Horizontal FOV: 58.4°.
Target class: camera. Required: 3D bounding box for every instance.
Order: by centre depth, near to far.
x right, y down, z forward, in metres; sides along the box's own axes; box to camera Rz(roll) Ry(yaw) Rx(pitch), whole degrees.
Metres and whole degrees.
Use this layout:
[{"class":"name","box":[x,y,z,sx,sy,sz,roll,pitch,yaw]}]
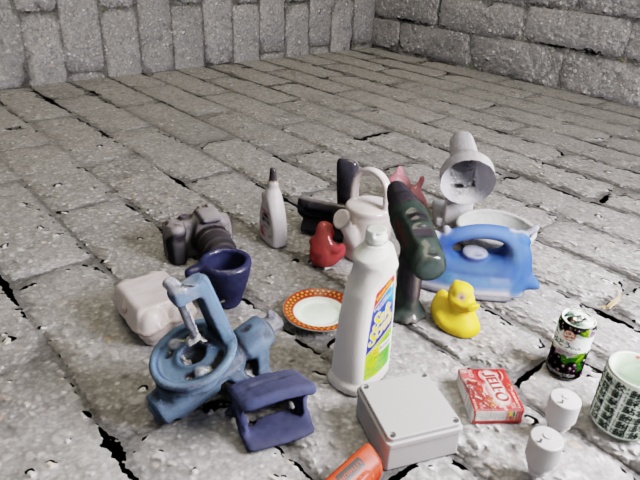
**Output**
[{"class":"camera","box":[-0.232,-0.003,1.146,0.143,0.101,0.136,-12,31,-25]}]

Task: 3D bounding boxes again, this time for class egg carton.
[{"class":"egg carton","box":[-0.280,0.110,0.962,0.107,0.069,0.149,-18,35,-34]}]

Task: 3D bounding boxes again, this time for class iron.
[{"class":"iron","box":[0.288,0.027,1.096,0.258,0.141,0.118,4,28,2]}]

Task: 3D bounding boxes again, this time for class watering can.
[{"class":"watering can","box":[0.097,-0.053,1.171,0.100,0.194,0.173,12,30,17]}]

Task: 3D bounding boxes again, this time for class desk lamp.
[{"class":"desk lamp","box":[0.321,-0.130,1.316,0.118,0.214,0.203,4,28,2]}]

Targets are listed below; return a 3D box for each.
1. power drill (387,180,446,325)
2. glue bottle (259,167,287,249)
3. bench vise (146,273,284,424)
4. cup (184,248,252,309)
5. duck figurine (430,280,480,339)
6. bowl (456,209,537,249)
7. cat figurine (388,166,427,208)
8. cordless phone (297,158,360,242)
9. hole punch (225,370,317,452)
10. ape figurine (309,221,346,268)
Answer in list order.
[{"class":"power drill","box":[0.152,0.029,1.008,0.076,0.208,0.229,-3,29,-11]},{"class":"glue bottle","box":[-0.100,-0.072,1.211,0.037,0.173,0.077,-16,33,-31]},{"class":"bench vise","box":[-0.150,0.124,0.790,0.121,0.220,0.208,18,32,27]},{"class":"cup","box":[-0.177,0.076,1.009,0.118,0.095,0.091,-12,32,-26]},{"class":"duck figurine","box":[0.239,0.109,0.997,0.078,0.086,0.104,-11,31,-24]},{"class":"bowl","box":[0.371,-0.001,1.227,0.167,0.075,0.167,2,28,-1]},{"class":"cat figurine","box":[0.206,-0.124,1.395,0.128,0.118,0.067,-14,33,-29]},{"class":"cordless phone","box":[0.024,-0.102,1.266,0.147,0.185,0.094,11,29,15]},{"class":"hole punch","box":[-0.068,0.212,0.769,0.109,0.091,0.100,-10,31,-22]},{"class":"ape figurine","box":[0.011,0.004,1.165,0.077,0.092,0.076,23,34,33]}]
